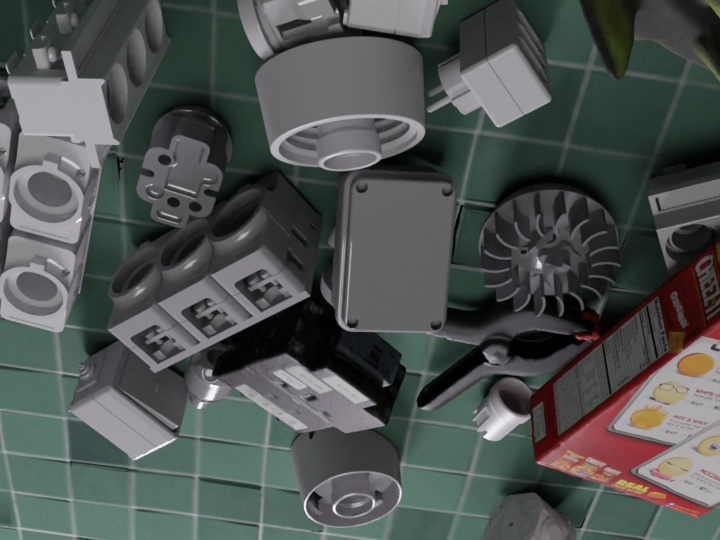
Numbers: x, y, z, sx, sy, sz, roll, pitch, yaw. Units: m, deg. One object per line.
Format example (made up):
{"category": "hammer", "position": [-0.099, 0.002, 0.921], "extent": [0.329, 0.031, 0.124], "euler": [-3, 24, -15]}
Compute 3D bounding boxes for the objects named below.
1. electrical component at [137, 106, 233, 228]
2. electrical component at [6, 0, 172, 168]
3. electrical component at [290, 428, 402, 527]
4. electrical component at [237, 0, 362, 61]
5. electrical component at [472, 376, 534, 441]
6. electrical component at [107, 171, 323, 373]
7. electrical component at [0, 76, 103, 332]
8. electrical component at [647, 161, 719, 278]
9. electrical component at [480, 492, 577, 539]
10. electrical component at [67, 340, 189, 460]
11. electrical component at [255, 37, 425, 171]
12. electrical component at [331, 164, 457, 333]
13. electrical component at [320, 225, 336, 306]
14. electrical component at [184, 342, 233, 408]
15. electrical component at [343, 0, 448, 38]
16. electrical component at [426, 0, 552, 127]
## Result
{"category": "electrical component", "position": [-0.120, -0.077, 0.747], "extent": [0.058, 0.057, 0.078], "euler": [17, 131, -10]}
{"category": "electrical component", "position": [-0.165, -0.131, 0.662], "extent": [0.063, 0.121, 0.078], "euler": [2, 132, 7]}
{"category": "electrical component", "position": [-0.011, 0.188, 0.983], "extent": [0.099, 0.064, 0.099], "euler": [-7, 136, -6]}
{"category": "electrical component", "position": [-0.039, -0.162, 0.664], "extent": [0.057, 0.058, 0.078], "euler": [-14, 136, 16]}
{"category": "electrical component", "position": [0.121, 0.118, 0.909], "extent": [0.040, 0.040, 0.046], "euler": [22, 135, -14]}
{"category": "electrical component", "position": [-0.109, -0.001, 0.792], "extent": [0.150, 0.089, 0.061], "euler": [-26, 124, 26]}
{"category": "electrical component", "position": [-0.254, -0.043, 0.789], "extent": [0.105, 0.060, 0.186], "euler": [15, 131, -8]}
{"category": "electrical component", "position": [0.264, -0.045, 0.733], "extent": [0.121, 0.063, 0.078], "euler": [-14, 129, 17]}
{"category": "electrical component", "position": [0.155, 0.249, 0.995], "extent": [0.080, 0.080, 0.051], "euler": [-34, 115, 30]}
{"category": "electrical component", "position": [-0.196, 0.104, 0.912], "extent": [0.061, 0.061, 0.096], "euler": [-28, 123, 27]}
{"category": "electrical component", "position": [-0.010, -0.097, 0.681], "extent": [0.108, 0.060, 0.108], "euler": [-7, 169, -1]}
{"category": "electrical component", "position": [0.023, -0.015, 0.752], "extent": [0.078, 0.057, 0.113], "euler": [2, 103, -9]}
{"category": "electrical component", "position": [0.000, 0.000, 0.812], "extent": [0.066, 0.048, 0.055], "euler": [22, 122, -13]}
{"category": "electrical component", "position": [-0.127, 0.092, 0.907], "extent": [0.043, 0.043, 0.062], "euler": [20, 131, -11]}
{"category": "electrical component", "position": [0.026, -0.183, 0.636], "extent": [0.061, 0.061, 0.096], "euler": [8, 132, -2]}
{"category": "electrical component", "position": [0.075, -0.123, 0.681], "extent": [0.077, 0.065, 0.047], "euler": [-26, 124, 25]}
